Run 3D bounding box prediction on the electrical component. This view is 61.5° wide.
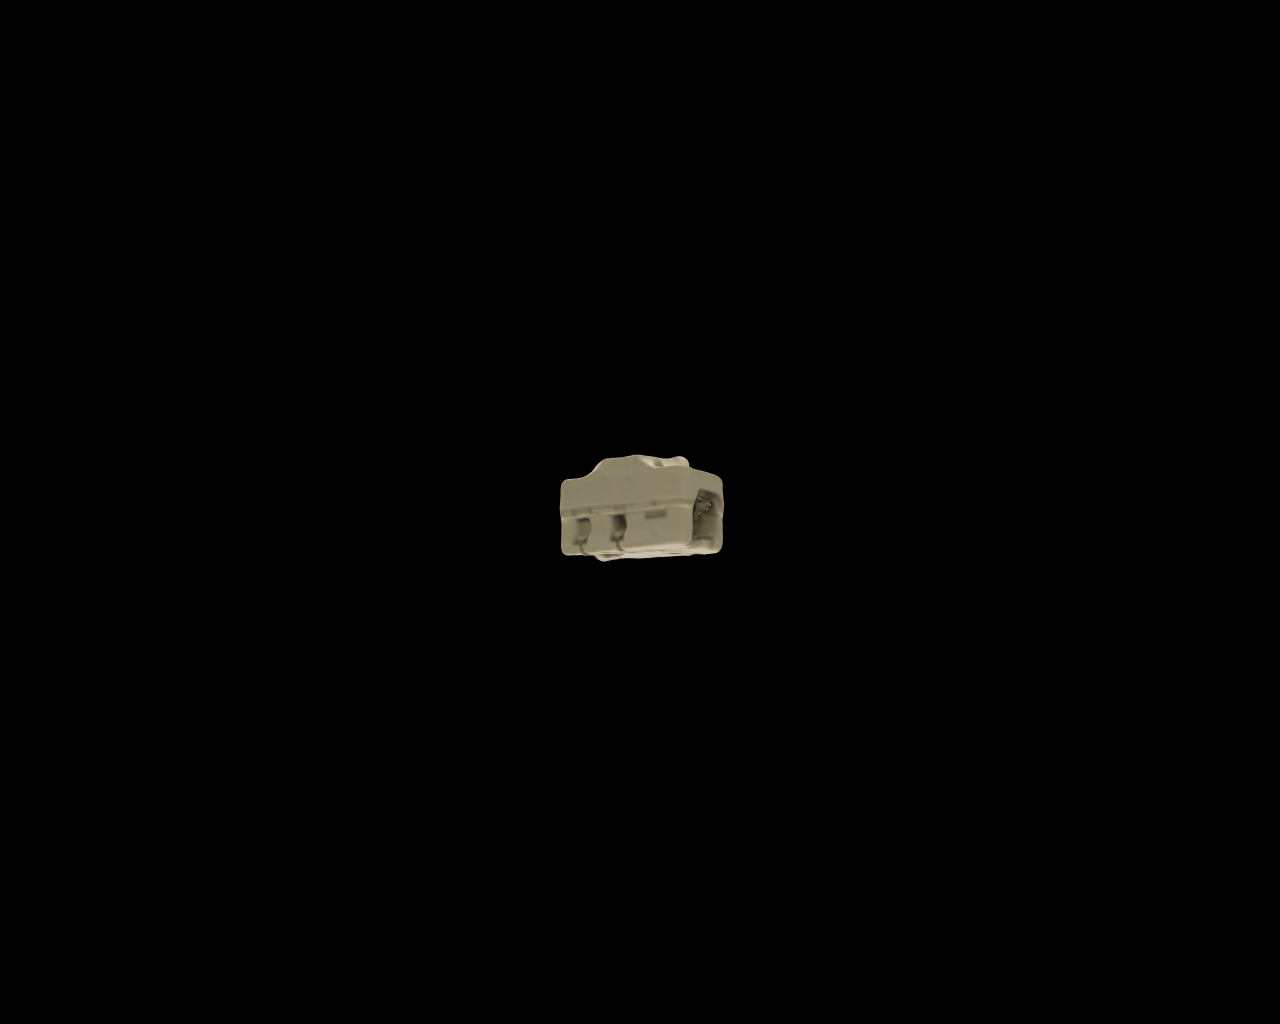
[{"bbox_3d":[0.001,-0.003,0.650,0.089,0.055,0.050,-5,-10,32],"label":"electrical component"}]
